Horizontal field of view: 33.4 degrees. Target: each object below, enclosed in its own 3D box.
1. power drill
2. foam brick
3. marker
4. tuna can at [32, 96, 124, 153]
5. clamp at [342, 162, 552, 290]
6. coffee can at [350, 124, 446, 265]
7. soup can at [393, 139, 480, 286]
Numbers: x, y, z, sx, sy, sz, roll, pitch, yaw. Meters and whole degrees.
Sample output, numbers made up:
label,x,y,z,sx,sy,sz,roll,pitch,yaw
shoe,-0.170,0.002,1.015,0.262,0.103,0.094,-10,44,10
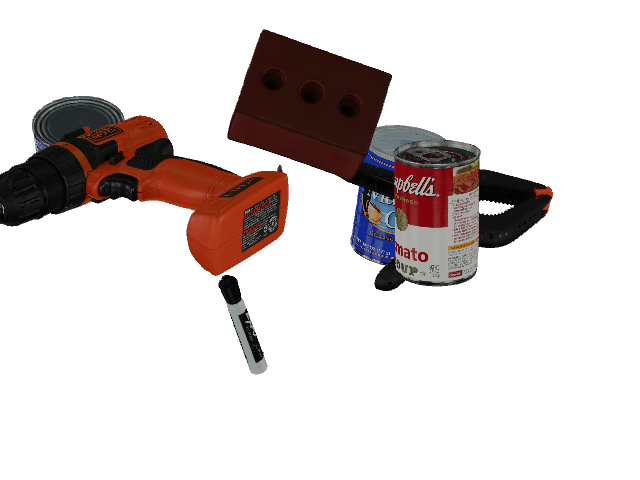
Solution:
label,x,y,z,sx,sy,sz,roll,pitch,yaw
power drill,-0.133,-0.036,0.811,0.188,0.057,0.184,21,33,25
foam brick,-0.007,-0.075,0.600,0.078,0.053,0.051,18,-14,-2
marker,-0.077,0.083,1.060,0.020,0.121,0.020,-11,35,7
tuna can,-0.228,-0.099,1.013,0.086,0.034,0.086,3,43,-3
clamp,0.130,-0.020,1.053,0.210,0.164,0.036,-2,-40,-5
coffee can,0.095,-0.054,1.274,0.102,0.140,0.103,6,28,-3
soup can,0.093,-0.023,0.851,0.068,0.102,0.068,-2,21,1
